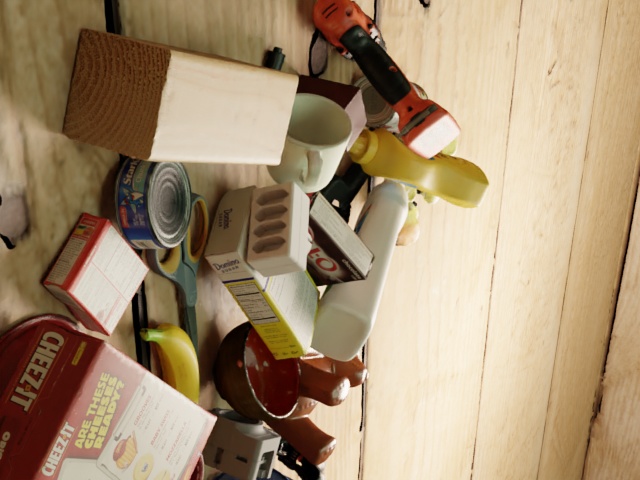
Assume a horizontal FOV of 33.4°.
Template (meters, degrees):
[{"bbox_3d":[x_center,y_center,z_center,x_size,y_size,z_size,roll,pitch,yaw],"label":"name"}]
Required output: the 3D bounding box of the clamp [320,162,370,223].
[{"bbox_3d":[0.018,-0.025,1.304,0.209,0.036,0.165,-25,126,-62],"label":"clamp"}]

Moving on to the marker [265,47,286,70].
[{"bbox_3d":[-0.058,-0.140,1.102,0.020,0.020,0.121,4,101,-64],"label":"marker"}]

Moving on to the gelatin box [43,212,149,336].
[{"bbox_3d":[-0.192,0.031,0.920,0.073,0.030,0.089,-64,153,-23],"label":"gelatin box"}]

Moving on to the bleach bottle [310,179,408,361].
[{"bbox_3d":[0.056,0.019,1.279,0.103,0.068,0.250,-60,-175,48],"label":"bleach bottle"}]

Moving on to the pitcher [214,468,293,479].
[{"bbox_3d":[-0.046,0.362,1.294,0.149,0.145,0.242,-61,156,-8],"label":"pitcher"}]

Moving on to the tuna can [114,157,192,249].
[{"bbox_3d":[-0.146,-0.034,0.944,0.086,0.034,0.086,1,90,-70],"label":"tuna can"}]

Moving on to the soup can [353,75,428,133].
[{"bbox_3d":[0.086,-0.168,1.319,0.102,0.069,0.068,-2,107,-63],"label":"soup can"}]

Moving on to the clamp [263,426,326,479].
[{"bbox_3d":[-0.026,0.267,1.304,0.039,0.120,0.171,-51,157,2],"label":"clamp"}]

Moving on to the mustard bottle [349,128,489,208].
[{"bbox_3d":[0.107,-0.093,1.291,0.191,0.096,0.058,16,105,-32],"label":"mustard bottle"}]

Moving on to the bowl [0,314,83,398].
[{"bbox_3d":[-0.225,0.146,0.892,0.161,0.055,0.162,-42,141,-48],"label":"bowl"}]

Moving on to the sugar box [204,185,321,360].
[{"bbox_3d":[-0.057,0.037,1.116,0.176,0.048,0.093,58,31,-39],"label":"sugar box"}]

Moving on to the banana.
[{"bbox_3d":[-0.151,0.156,1.076,0.069,0.037,0.198,-25,127,-37],"label":"banana"}]

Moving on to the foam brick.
[{"bbox_3d":[0.004,-0.139,1.160,0.051,0.078,0.053,-55,149,-31],"label":"foam brick"}]

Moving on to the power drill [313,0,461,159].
[{"bbox_3d":[0.075,-0.178,1.178,0.057,0.188,0.184,-41,165,12],"label":"power drill"}]

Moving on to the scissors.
[{"bbox_3d":[-0.141,0.053,1.052,0.096,0.016,0.202,-22,124,-57],"label":"scissors"}]

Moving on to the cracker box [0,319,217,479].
[{"bbox_3d":[-0.181,0.177,0.851,0.164,0.072,0.213,-66,153,-16],"label":"cracker box"}]

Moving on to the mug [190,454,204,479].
[{"bbox_3d":[-0.176,0.236,1.013,0.117,0.082,0.093,-53,148,-37],"label":"mug"}]

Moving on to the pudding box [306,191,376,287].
[{"bbox_3d":[-0.008,0.001,1.159,0.113,0.090,0.039,46,53,-31],"label":"pudding box"}]

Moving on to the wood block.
[{"bbox_3d":[-0.113,-0.118,0.919,0.205,0.091,0.090,-5,110,-63],"label":"wood block"}]
